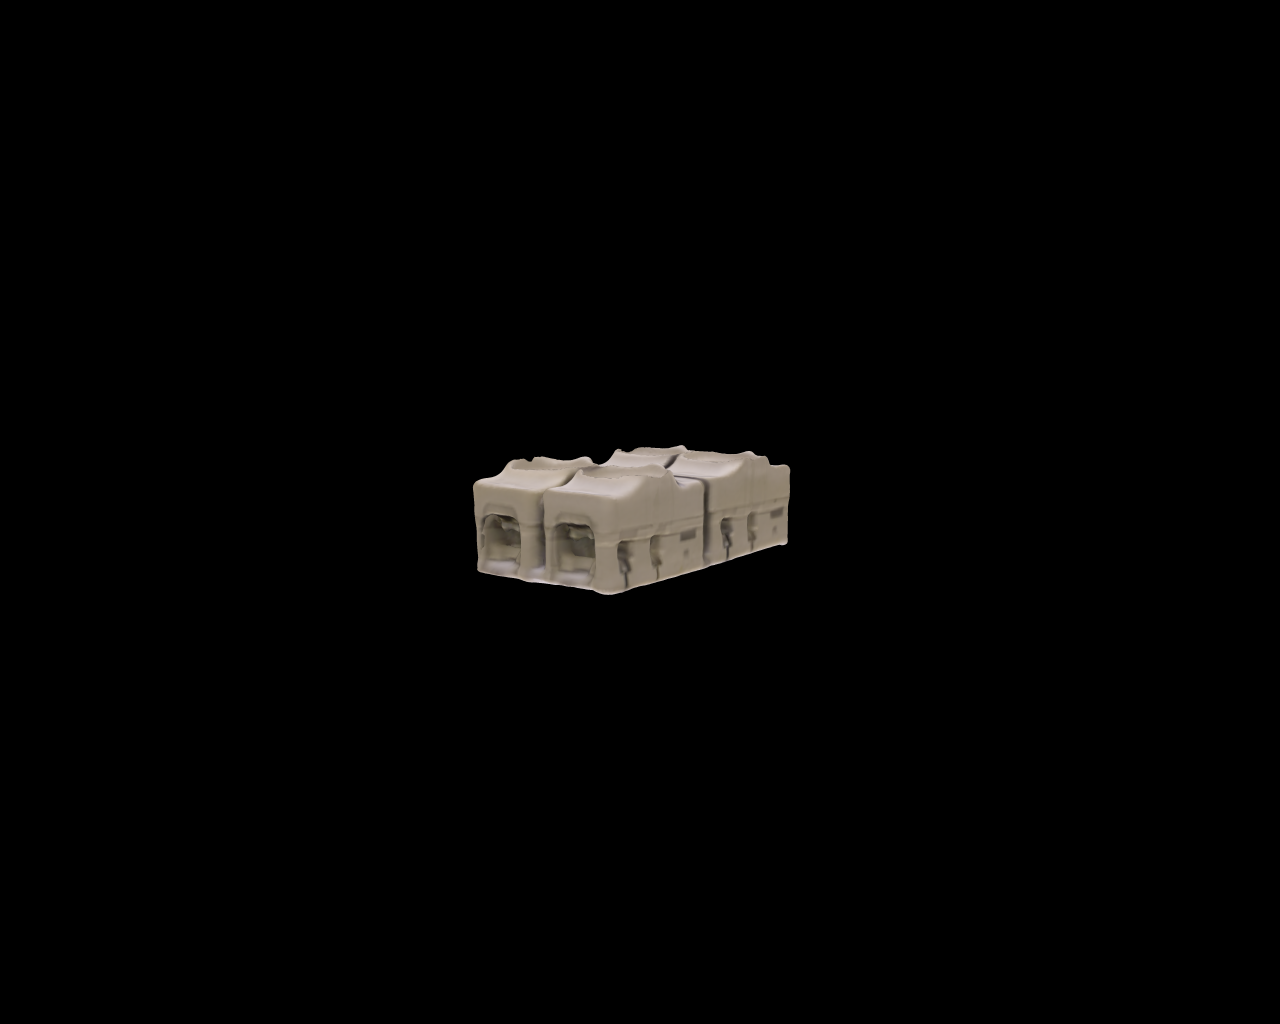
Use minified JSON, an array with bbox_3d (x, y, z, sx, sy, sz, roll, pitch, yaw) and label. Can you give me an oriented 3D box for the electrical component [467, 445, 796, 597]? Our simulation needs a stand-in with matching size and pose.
[{"bbox_3d":[0.001,-0.003,0.650,0.105,0.060,0.186,7,12,39],"label":"electrical component"}]
